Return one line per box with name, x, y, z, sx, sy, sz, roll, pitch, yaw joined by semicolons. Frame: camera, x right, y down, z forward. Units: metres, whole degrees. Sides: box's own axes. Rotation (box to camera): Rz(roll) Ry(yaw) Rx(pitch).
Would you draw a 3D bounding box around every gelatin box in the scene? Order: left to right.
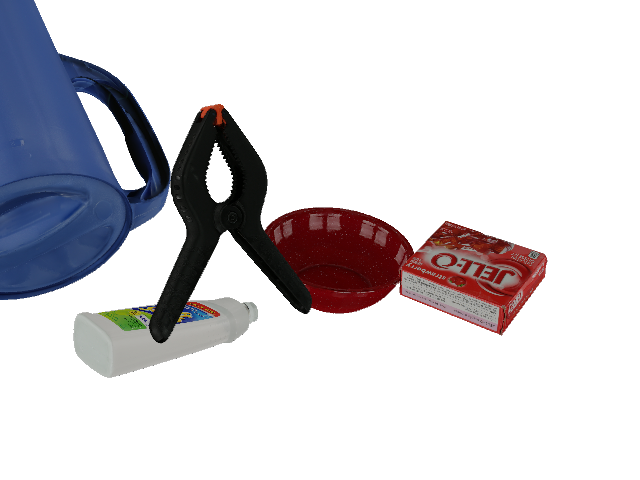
gelatin box;0.115;0.026;0.807;0.089;0.030;0.073;21;43;28

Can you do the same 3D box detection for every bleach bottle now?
bleach bottle;-0.196;0.117;1.432;0.250;0.068;0.103;-11;26;-40

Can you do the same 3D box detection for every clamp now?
clamp;-0.079;-0.016;0.967;0.164;0.210;0.036;-1;2;-35

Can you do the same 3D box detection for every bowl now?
bowl;0.016;0.028;1.129;0.162;0.055;0.162;5;33;-4

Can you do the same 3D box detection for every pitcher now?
pitcher;-0.221;-0.090;0.759;0.145;0.243;0.149;-34;-30;15
